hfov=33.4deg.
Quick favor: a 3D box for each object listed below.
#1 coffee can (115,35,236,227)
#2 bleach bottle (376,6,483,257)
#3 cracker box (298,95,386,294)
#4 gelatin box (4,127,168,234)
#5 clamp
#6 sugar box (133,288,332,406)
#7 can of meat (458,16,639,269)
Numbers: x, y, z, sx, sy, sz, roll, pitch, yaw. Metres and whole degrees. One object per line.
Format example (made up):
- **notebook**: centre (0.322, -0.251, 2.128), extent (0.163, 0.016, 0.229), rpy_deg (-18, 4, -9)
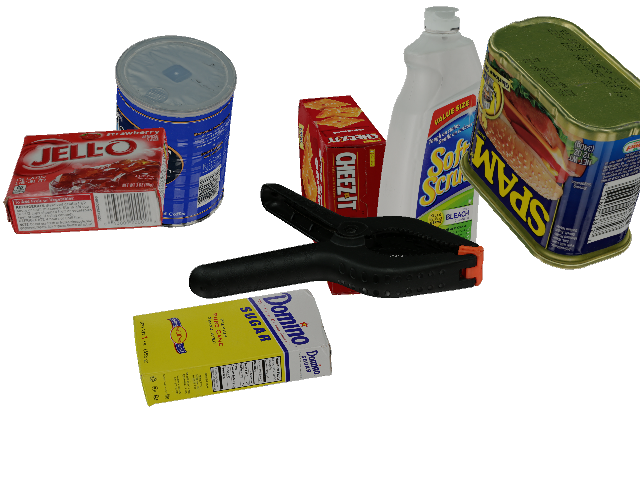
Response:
- **coffee can**: centre (-0.132, -0.096, 0.955), extent (0.102, 0.103, 0.140), rpy_deg (0, -42, -11)
- **bleach bottle**: centre (0.098, -0.084, 0.973), extent (0.102, 0.251, 0.068), rpy_deg (-11, 23, -27)
- **cracker box**: centre (0.023, -0.056, 1.172), extent (0.072, 0.164, 0.214), rpy_deg (-5, 21, -6)
- **gelatin box**: centre (-0.138, -0.037, 0.641), extent (0.089, 0.030, 0.073), rpy_deg (-3, 35, -2)
- **clamp**: centre (0.020, 0.002, 0.822), extent (0.210, 0.036, 0.164), rpy_deg (3, 30, 10)
- **sugar box**: centre (-0.084, 0.098, 1.010), extent (0.176, 0.048, 0.093), rpy_deg (-11, 36, -8)
- **can of meat**: centre (0.118, -0.051, 0.535), extent (0.057, 0.084, 0.102), rpy_deg (-16, 46, -20)
